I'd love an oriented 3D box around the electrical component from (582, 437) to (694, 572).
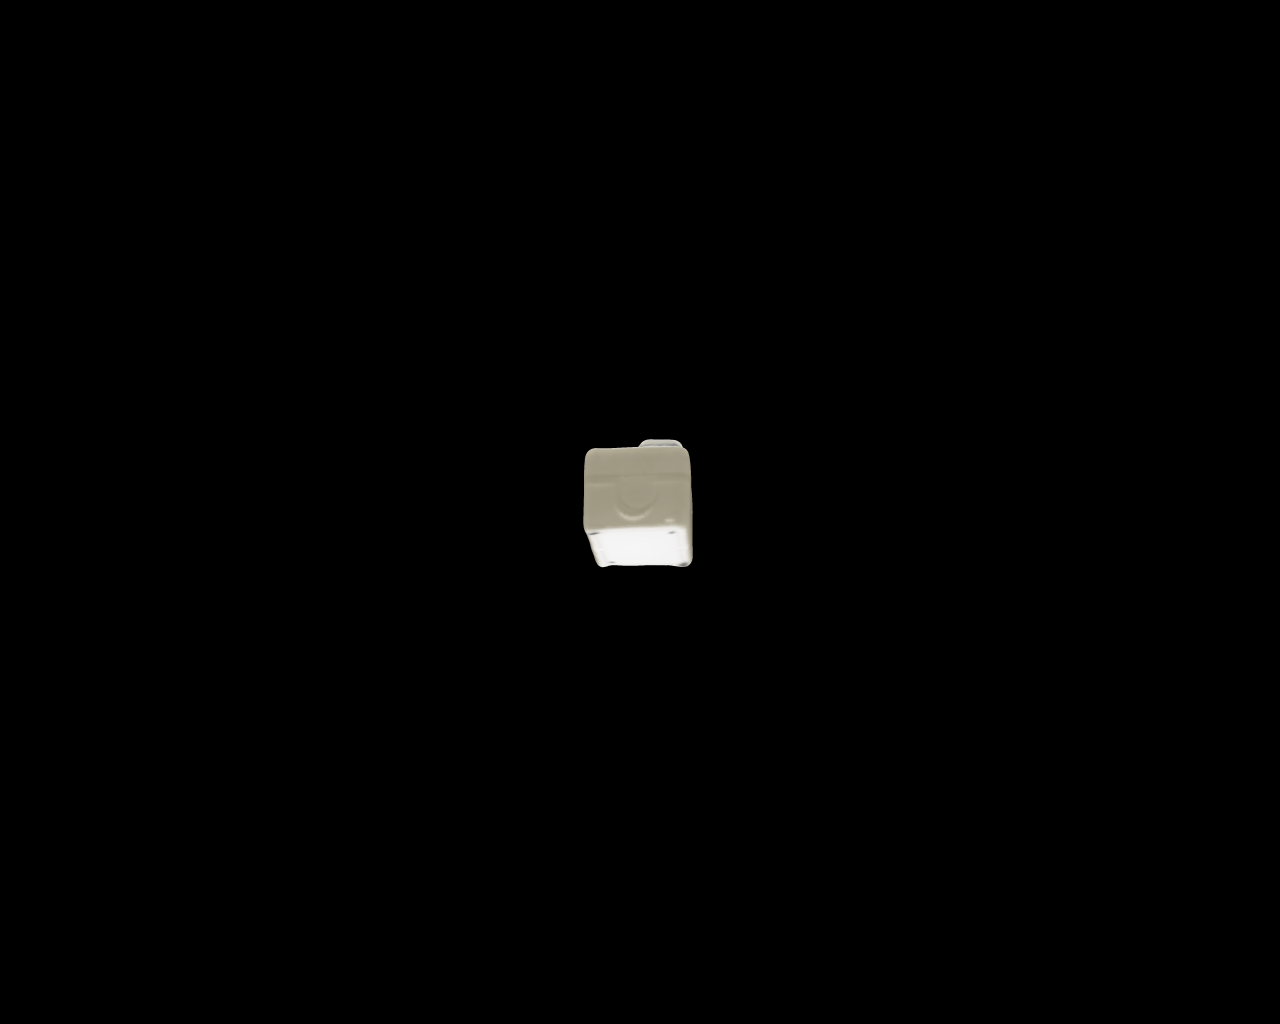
[{"bbox_3d":[0.001,-0.003,0.650,0.062,0.061,0.096,-1,-19,3],"label":"electrical component"}]
